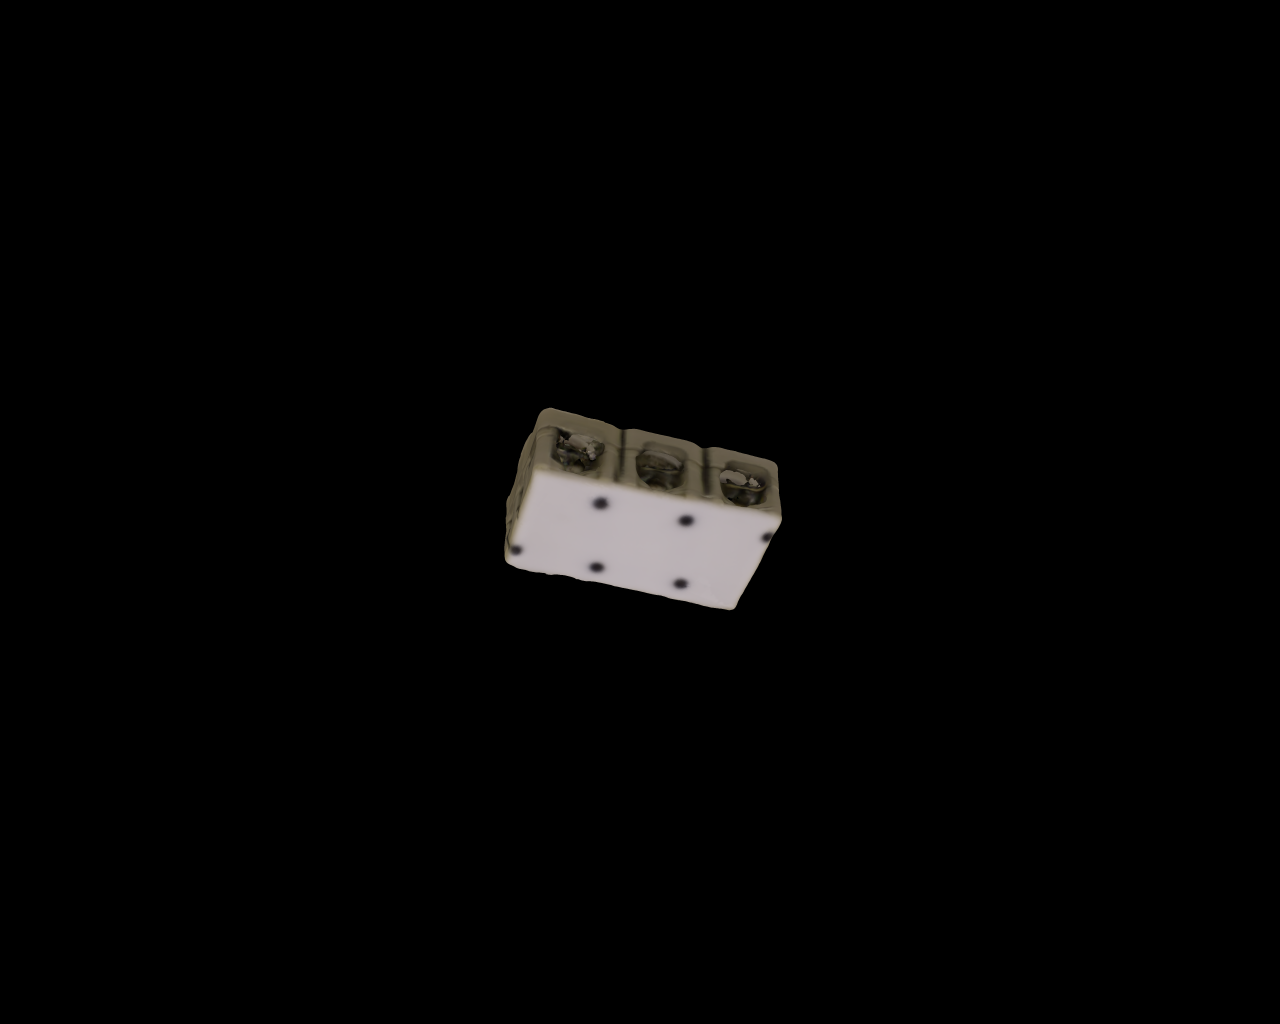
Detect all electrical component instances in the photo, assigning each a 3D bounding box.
[{"bbox_3d":[0.001,-0.003,0.650,0.150,0.062,0.089,13,-47,-12],"label":"electrical component"}]
